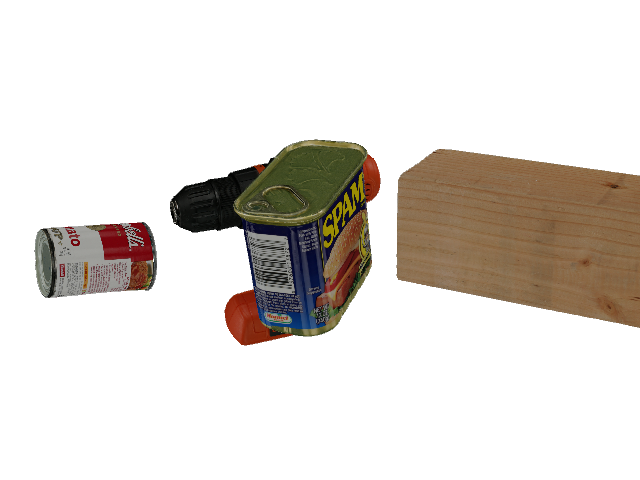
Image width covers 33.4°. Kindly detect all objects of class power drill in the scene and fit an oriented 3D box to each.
[{"bbox_3d":[-0.043,0.009,0.943,0.184,0.188,0.057,-11,47,-19],"label":"power drill"}]

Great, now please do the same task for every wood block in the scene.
[{"bbox_3d":[0.171,-0.007,0.829,0.206,0.090,0.090,11,24,27],"label":"wood block"}]

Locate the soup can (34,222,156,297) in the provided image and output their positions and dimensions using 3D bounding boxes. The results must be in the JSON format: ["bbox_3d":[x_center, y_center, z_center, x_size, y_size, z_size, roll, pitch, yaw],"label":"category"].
[{"bbox_3d":[-0.217,0.019,1.029,0.102,0.068,0.069,-4,2,-28],"label":"soup can"}]

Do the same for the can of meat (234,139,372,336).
[{"bbox_3d":[-0.006,-0.002,0.657,0.057,0.084,0.102,6,32,22],"label":"can of meat"}]
